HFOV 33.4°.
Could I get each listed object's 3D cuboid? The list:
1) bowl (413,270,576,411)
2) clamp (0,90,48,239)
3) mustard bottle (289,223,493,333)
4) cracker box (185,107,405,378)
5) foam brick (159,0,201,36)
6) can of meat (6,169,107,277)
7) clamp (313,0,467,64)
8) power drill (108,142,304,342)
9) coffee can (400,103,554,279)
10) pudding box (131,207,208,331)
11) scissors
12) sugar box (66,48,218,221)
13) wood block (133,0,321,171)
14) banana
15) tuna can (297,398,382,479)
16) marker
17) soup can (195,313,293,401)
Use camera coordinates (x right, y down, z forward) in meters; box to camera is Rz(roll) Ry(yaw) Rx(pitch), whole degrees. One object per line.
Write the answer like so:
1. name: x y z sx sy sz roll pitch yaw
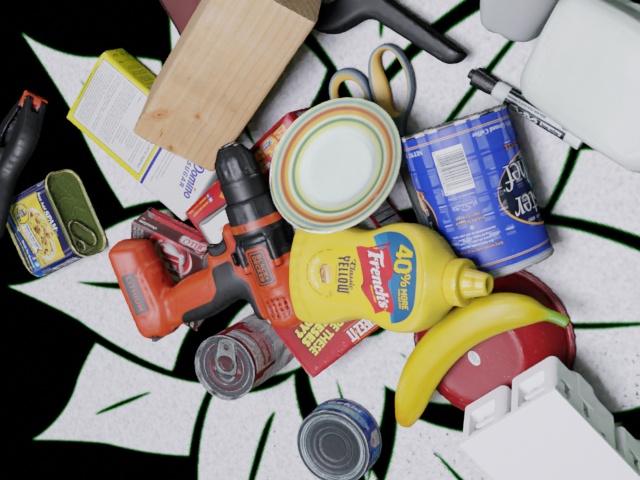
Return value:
1. bowl: 0.156 0.104 1.012 0.162 0.055 0.162 6 105 25
2. clamp: -0.348 -0.080 1.186 0.120 0.039 0.171 39 104 46
3. mustard bottle: 0.063 0.032 0.936 0.192 0.058 0.096 3 91 36
4. cracker box: -0.007 0.001 1.057 0.164 0.072 0.214 -41 84 28
5. foam brick: -0.126 -0.248 1.064 0.051 0.052 0.078 -32 89 28
6. can of meat: -0.301 -0.017 1.203 0.084 0.057 0.102 -23 91 30
7. clamp: 0.043 -0.232 0.992 0.210 0.036 0.164 -7 93 28
8. power drill: -0.112 0.013 1.036 0.188 0.057 0.184 -16 97 29
9. coffee can: 0.140 -0.041 0.958 0.103 0.102 0.140 -16 95 28
10. pudding box: -0.155 0.031 1.134 0.090 0.039 0.113 26 136 19
11. scissors: 0.060 -0.087 1.034 0.096 0.016 0.202 0 102 27
12. sugar box: -0.176 -0.112 1.125 0.176 0.048 0.093 41 118 8
13. wood block: -0.086 -0.174 1.000 0.090 0.090 0.206 27 132 -15
14. banana: 0.128 0.101 0.971 0.198 0.037 0.069 -38 84 28
15. tuna can: 0.019 0.212 1.116 0.086 0.033 0.086 6 105 24
16. marker: 0.185 -0.121 0.963 0.121 0.020 0.020 34 114 15
17. soup can: -0.074 0.116 1.099 0.069 0.102 0.068 6 105 24
